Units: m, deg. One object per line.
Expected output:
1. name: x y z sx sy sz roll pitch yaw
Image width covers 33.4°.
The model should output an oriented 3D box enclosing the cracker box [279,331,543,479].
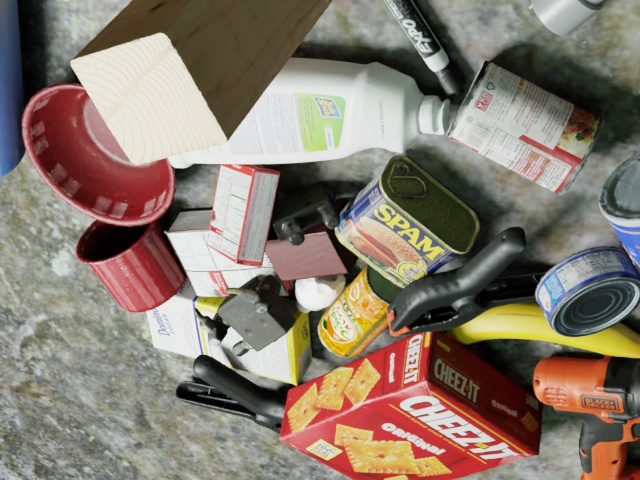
1. cracker box: 0.090 0.183 1.076 0.164 0.072 0.214 34 139 -27

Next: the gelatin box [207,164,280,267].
1. gelatin box: -0.070 -0.026 0.972 0.073 0.030 0.089 24 105 60

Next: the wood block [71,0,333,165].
1. wood block: -0.079 -0.157 0.787 0.091 0.205 0.090 -9 124 33

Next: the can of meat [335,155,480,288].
1. can of meat: 0.075 -0.013 0.946 0.102 0.057 0.084 38 137 -8

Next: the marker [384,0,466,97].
1. marker: 0.078 -0.162 0.835 0.020 0.020 0.121 -19 118 38

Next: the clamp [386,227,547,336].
1. clamp: 0.140 0.047 0.942 0.172 0.039 0.120 -28 137 36

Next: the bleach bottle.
1. bleach bottle: -0.014 -0.105 0.905 0.251 0.068 0.102 6 131 20

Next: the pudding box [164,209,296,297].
1. pudding box: -0.087 0.013 1.064 0.114 0.039 0.090 -3 127 26

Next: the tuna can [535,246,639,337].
1. tuna can: 0.228 0.045 0.902 0.086 0.034 0.086 -12 142 -10

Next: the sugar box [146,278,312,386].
1. sugar box: -0.098 0.091 1.135 0.176 0.048 0.093 15 134 20

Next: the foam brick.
1. foam brick: -0.007 0.001 1.001 0.078 0.053 0.051 -8 125 33

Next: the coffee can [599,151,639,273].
1. coffee can: 0.291 0.003 0.815 0.103 0.102 0.140 -17 119 37

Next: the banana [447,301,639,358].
1. banana: 0.198 0.081 0.983 0.198 0.037 0.069 -1 148 30

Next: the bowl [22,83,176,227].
1. bowl: -0.199 -0.092 1.014 0.162 0.055 0.162 14 134 15

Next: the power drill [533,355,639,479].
1. power drill: 0.304 0.187 1.007 0.185 0.057 0.187 3 127 30

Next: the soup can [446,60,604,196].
1. soup can: 0.158 -0.087 0.827 0.102 0.068 0.069 28 136 3

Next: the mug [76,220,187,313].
1. mug: -0.194 0.016 1.095 0.117 0.093 0.081 25 151 50

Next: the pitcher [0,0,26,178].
1. pitcher: -0.339 -0.175 0.975 0.145 0.149 0.243 8 137 0

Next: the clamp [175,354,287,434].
1. clamp: -0.064 0.190 1.195 0.210 0.036 0.165 26 158 -12
